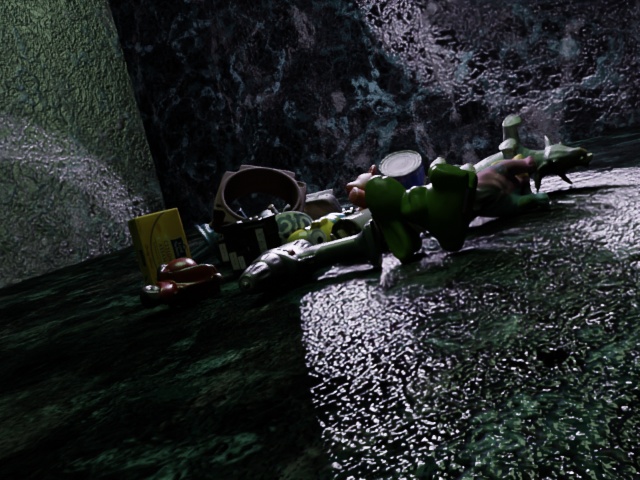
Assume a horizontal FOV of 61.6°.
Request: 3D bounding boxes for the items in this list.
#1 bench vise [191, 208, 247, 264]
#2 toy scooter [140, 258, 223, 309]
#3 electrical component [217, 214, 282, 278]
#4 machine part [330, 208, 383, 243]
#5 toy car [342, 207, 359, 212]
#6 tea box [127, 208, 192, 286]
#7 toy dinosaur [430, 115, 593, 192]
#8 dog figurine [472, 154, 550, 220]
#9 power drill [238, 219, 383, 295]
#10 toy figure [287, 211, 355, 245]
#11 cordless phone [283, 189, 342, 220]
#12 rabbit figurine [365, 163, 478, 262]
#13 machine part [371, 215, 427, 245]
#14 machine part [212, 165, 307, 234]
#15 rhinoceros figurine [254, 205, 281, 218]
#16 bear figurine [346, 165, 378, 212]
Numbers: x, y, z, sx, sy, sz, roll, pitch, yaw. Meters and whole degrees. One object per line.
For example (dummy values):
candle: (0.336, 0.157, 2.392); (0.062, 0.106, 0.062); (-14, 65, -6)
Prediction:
bench vise: (-0.277, 0.021, 1.332); (0.240, 0.128, 0.224); (-36, 21, -10)
toy scooter: (-0.234, 0.073, 0.967); (0.135, 0.075, 0.184); (-14, 10, 1)
electrical component: (-0.143, 0.014, 1.090); (0.134, 0.114, 0.058); (-8, 7, 28)
machine part: (0.097, -0.023, 1.066); (0.079, 0.079, 0.243); (-9, 9, 35)
toy car: (0.084, -0.063, 1.500); (0.074, 0.056, 0.202); (-18, 4, 20)
tea box: (-0.336, 0.026, 1.145); (0.098, 0.169, 0.068); (-20, 7, -33)
toy dinosaur: (0.390, -0.140, 1.225); (0.405, 0.192, 0.131); (-26, 37, 22)
dog figurine: (0.314, -0.088, 1.052); (0.219, 0.108, 0.191); (-16, 7, 5)
power drill: (-0.004, 0.033, 0.866); (0.207, 0.086, 0.232); (-20, 3, 13)
toy figure: (0.008, -0.004, 1.087); (0.089, 0.082, 0.180); (-32, 1, 39)
cordless phone: (-0.037, -0.065, 1.347); (0.147, 0.088, 0.184); (-10, 6, 26)
rabbit figurine: (0.154, -0.050, 0.863); (0.170, 0.159, 0.121); (11, 16, 26)
machine part: (0.162, -0.028, 1.037); (0.139, 0.084, 0.039); (-5, -34, -38)
machine part: (-0.136, -0.077, 1.236); (0.201, 0.087, 0.201); (9, 49, -1)
rhinoceros figurine: (-0.125, -0.037, 1.496); (0.073, 0.112, 0.190); (-43, 24, -3)
bear figurine: (0.099, -0.098, 1.258); (0.132, 0.120, 0.196); (10, 34, -21)
